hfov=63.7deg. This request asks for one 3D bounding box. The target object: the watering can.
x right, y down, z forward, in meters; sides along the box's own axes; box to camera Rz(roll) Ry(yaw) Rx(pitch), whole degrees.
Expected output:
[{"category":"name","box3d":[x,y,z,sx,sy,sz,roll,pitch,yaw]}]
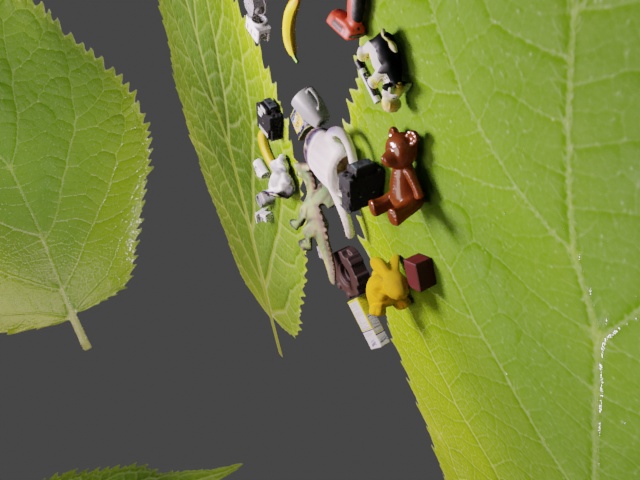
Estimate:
[{"category":"watering can","box3d":[0.042,-0.182,1.488,0.228,0.105,0.339,49,151,42]}]

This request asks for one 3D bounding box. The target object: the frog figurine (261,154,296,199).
[{"category":"frog figurine","box3d":[-0.141,-0.236,1.921,0.138,0.122,0.160,-166,93,-74]}]

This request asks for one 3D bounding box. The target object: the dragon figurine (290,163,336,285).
[{"category":"dragon figurine","box3d":[0.005,-0.084,1.663,0.418,0.123,0.237,63,149,28]}]
